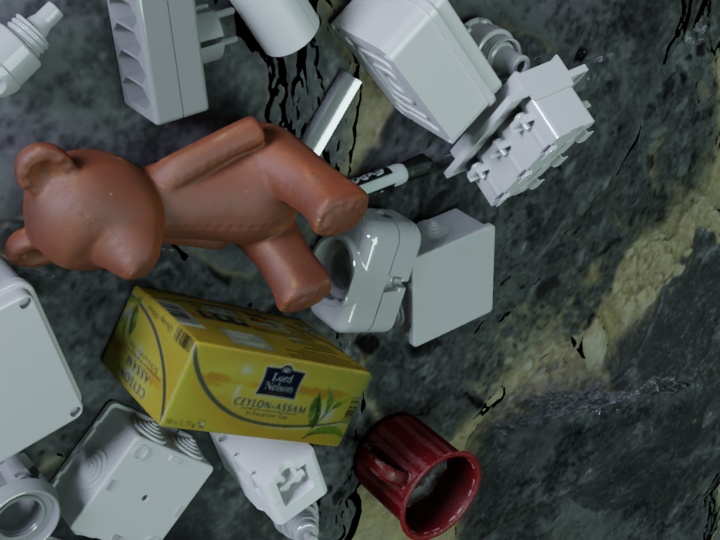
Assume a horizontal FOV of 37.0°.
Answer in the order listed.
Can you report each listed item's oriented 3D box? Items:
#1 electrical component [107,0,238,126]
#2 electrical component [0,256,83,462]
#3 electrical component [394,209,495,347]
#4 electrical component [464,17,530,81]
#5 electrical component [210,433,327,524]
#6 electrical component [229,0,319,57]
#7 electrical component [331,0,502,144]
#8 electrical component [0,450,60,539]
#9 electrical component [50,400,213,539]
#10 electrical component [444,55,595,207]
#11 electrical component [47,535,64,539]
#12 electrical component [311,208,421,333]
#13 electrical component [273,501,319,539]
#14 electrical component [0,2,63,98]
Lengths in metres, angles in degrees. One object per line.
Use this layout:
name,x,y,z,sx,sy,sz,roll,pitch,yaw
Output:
electrical component,-0.110,-0.145,0.674,0.076,0.047,0.083,-23,128,-29
electrical component,-0.234,0.058,0.685,0.078,0.057,0.113,-31,131,-23
electrical component,0.065,0.004,0.909,0.100,0.048,0.099,-23,128,-29
electrical component,0.104,-0.166,0.832,0.048,0.062,0.048,-20,126,-30
electrical component,-0.073,0.152,0.852,0.050,0.089,0.055,-33,132,-21
electrical component,-0.064,-0.182,0.695,0.043,0.043,0.081,-46,135,-9
electrical component,0.043,-0.154,0.776,0.057,0.078,0.113,-48,136,-3
electrical component,-0.241,0.158,0.738,0.058,0.057,0.078,-36,133,-18
electrical component,-0.170,0.157,0.803,0.099,0.048,0.100,-54,136,0
electrical component,0.127,-0.104,0.842,0.079,0.063,0.121,-26,168,-27
electrical component,-0.233,0.234,0.790,0.078,0.058,0.057,-20,129,-30
electrical component,0.000,0.000,0.849,0.059,0.054,0.095,2,113,-41
electrical component,-0.054,0.208,0.915,0.040,0.078,0.040,-9,116,-20
electrical component,-0.197,-0.130,0.620,0.061,0.035,0.035,-48,136,-10
